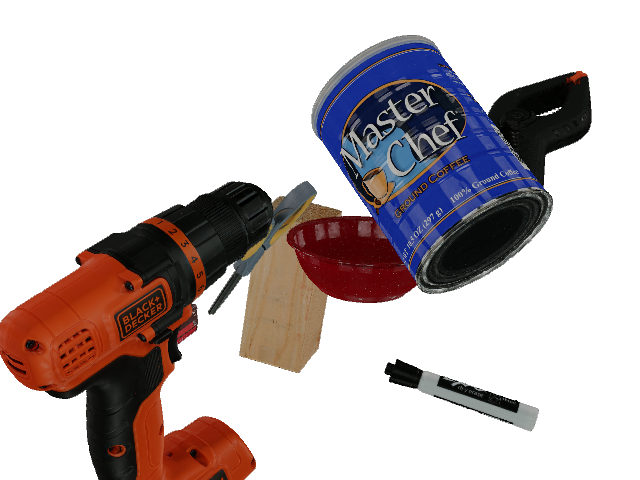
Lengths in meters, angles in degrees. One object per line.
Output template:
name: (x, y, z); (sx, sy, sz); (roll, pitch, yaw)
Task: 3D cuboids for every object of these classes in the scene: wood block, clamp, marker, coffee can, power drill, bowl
wood block: (-0.041, 0.057, 1.424); (0.090, 0.206, 0.090); (14, 21, 13)
clamp: (0.181, -0.091, 0.943); (0.209, 0.036, 0.165); (-31, 38, -26)
marker: (0.108, 0.119, 0.826); (0.121, 0.020, 0.020); (19, 3, 8)
coffee can: (0.071, -0.051, 0.707); (0.102, 0.140, 0.103); (-26, -26, -14)
power drill: (-0.088, 0.074, 0.623); (0.057, 0.188, 0.184); (21, 42, 38)
bowl: (0.045, 0.023, 1.094); (0.162, 0.055, 0.162); (2, 17, -1)

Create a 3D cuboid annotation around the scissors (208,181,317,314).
scissors: (-0.071, 0.022, 0.916); (0.202, 0.016, 0.096); (-48, -10, 35)

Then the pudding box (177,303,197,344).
pudding box: (-0.213, 0.098, 1.248); (0.114, 0.039, 0.090); (3, 15, 18)
